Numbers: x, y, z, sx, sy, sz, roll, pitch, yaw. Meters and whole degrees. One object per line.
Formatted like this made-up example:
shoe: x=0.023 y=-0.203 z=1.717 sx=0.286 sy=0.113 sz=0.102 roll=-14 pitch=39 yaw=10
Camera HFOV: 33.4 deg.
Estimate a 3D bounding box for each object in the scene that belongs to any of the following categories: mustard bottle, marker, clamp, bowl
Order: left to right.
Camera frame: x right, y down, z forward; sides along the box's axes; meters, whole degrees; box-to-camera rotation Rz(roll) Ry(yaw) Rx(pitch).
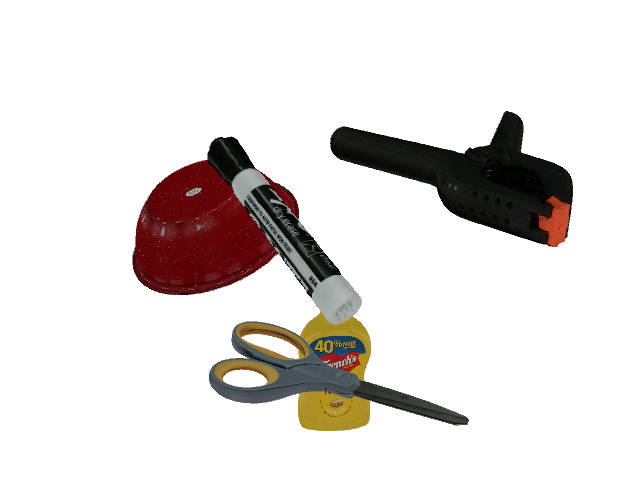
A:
bowl: x=-0.104 y=-0.024 z=0.956 sx=0.162 sy=0.055 sz=0.162 roll=-14 pitch=37 yaw=11
marker: x=-0.021 y=-0.009 z=0.521 sx=0.020 sy=0.020 sz=0.121 roll=0 pitch=43 yaw=-48
mustard bottle: x=0.019 y=0.155 z=1.413 sx=0.096 sy=0.192 sz=0.058 roll=-1 pitch=17 yaw=-5
clamp: x=0.106 y=-0.049 z=0.768 sx=0.164 sy=0.036 sz=0.210 roll=-6 pitch=25 yaw=-13

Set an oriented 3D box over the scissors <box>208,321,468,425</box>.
scissors: x=0.001 y=0.114 z=0.798 sx=0.202 sy=0.016 sz=0.096 roll=25 pitch=39 yaw=32
